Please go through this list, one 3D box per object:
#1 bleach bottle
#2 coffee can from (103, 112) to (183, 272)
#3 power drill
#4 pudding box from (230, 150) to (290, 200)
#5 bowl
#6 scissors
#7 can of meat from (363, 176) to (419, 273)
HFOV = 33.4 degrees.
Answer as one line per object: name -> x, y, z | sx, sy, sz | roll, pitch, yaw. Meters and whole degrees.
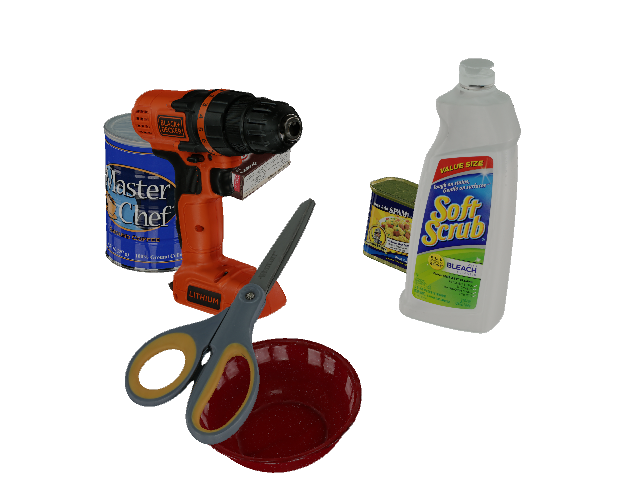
bleach bottle -> 0.127, -0.042, 0.973 | 0.103, 0.251, 0.068 | 13, 30, 24
coffee can -> -0.170, -0.051, 1.099 | 0.103, 0.140, 0.103 | 3, 23, -2
power drill -> -0.076, -0.032, 0.871 | 0.057, 0.188, 0.185 | -20, 22, -40
pudding box -> -0.101, -0.097, 1.289 | 0.090, 0.039, 0.113 | 18, 37, 23
bowl -> -0.039, 0.167, 1.017 | 0.162, 0.055, 0.162 | -5, 37, 3
scissors -> -0.067, 0.044, 0.717 | 0.096, 0.201, 0.016 | 5, -39, 9
can of meat -> 0.099, -0.014, 1.185 | 0.102, 0.084, 0.057 | 23, 27, 33
